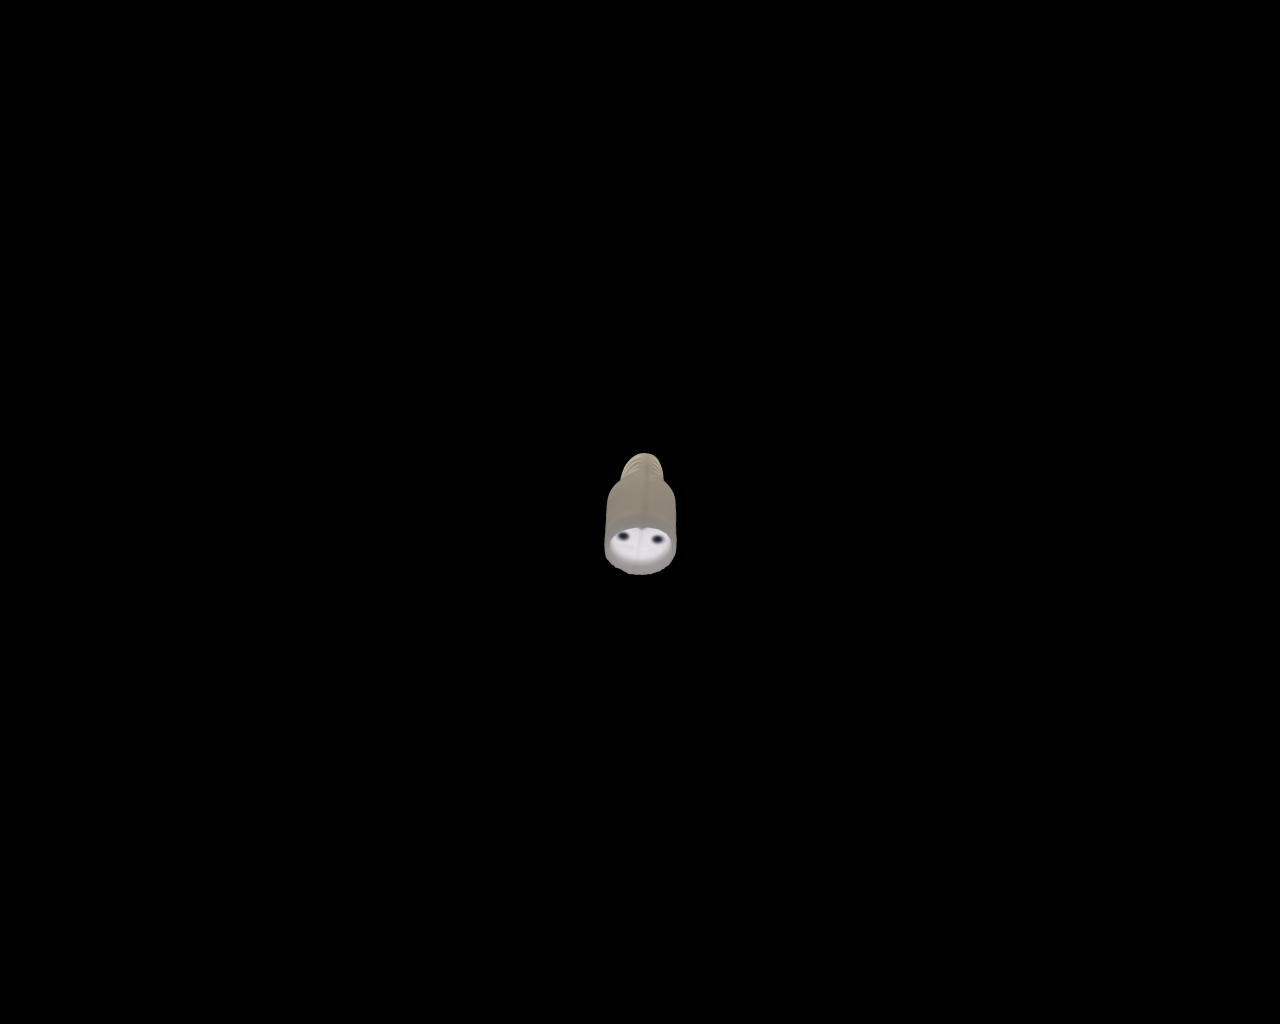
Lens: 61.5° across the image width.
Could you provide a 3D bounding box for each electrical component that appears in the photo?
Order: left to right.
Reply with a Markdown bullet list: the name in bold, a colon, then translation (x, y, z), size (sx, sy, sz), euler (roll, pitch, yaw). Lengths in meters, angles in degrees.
- **electrical component**: translation (0.001, -0.003, 0.650), size (0.043, 0.043, 0.081), euler (0, 41, 0)
